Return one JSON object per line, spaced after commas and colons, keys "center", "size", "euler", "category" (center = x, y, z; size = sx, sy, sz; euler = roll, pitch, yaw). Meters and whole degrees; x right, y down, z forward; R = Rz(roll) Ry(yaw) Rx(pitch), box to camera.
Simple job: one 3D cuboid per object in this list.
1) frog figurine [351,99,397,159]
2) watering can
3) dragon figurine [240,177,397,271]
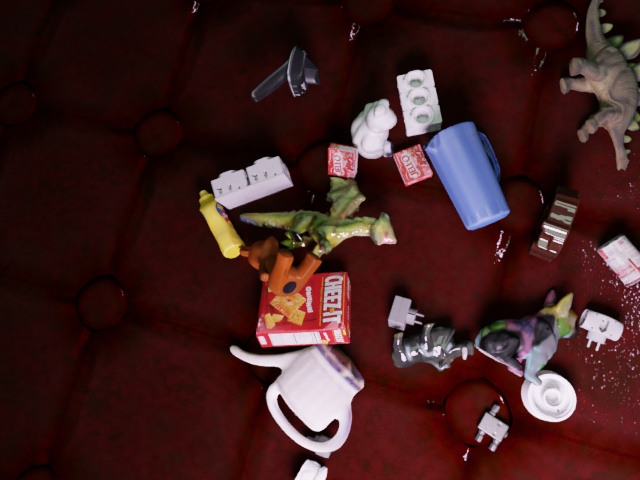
{"center": [0.132, -0.281, 1.290], "size": [0.123, 0.158, 0.138], "euler": [7, 80, 13], "category": "frog figurine"}
{"center": [-0.045, 0.320, 1.214], "size": [0.225, 0.103, 0.351], "euler": [-44, 70, -3], "category": "watering can"}
{"center": [0.004, -0.066, 1.304], "size": [0.414, 0.119, 0.246], "euler": [27, 63, 31], "category": "dragon figurine"}
